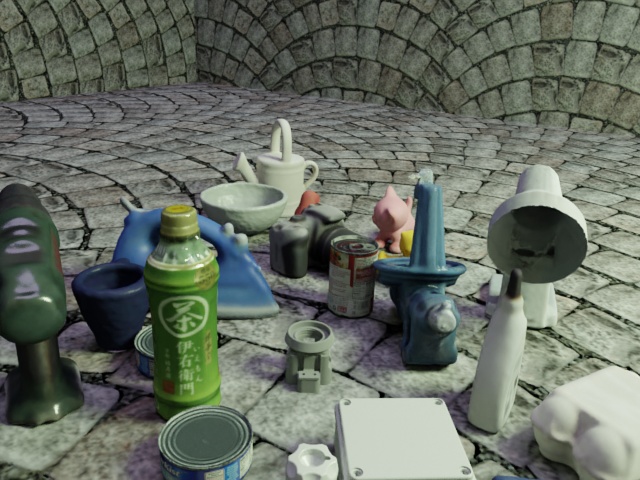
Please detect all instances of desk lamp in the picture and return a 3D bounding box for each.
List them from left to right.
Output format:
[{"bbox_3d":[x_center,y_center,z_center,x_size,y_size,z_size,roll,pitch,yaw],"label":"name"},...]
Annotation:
[{"bbox_3d":[0.289,0.013,0.792,0.117,0.214,0.203,9,22,15],"label":"desk lamp"}]

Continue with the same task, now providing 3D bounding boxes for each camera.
[{"bbox_3d":[0.009,0.003,0.934,0.144,0.101,0.136,-16,28,-39],"label":"camera"}]

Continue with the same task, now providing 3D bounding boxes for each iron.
[{"bbox_3d":[-0.177,0.021,0.809,0.257,0.141,0.119,9,22,14],"label":"iron"}]

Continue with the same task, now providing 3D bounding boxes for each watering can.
[{"bbox_3d":[-0.089,-0.151,1.185,0.173,0.194,0.100,-15,28,-38],"label":"watering can"}]

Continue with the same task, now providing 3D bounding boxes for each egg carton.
[{"bbox_3d":[0.287,0.183,0.558,0.151,0.069,0.107,-10,25,-29],"label":"egg carton"}]

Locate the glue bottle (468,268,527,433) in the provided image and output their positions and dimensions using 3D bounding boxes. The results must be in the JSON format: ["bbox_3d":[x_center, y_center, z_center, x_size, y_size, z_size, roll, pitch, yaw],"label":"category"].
[{"bbox_3d":[0.190,0.109,0.592,0.037,0.173,0.078,15,25,29],"label":"glue bottle"}]

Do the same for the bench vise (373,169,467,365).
[{"bbox_3d":[0.144,0.032,0.717,0.122,0.220,0.206,-6,23,-20],"label":"bench vise"}]

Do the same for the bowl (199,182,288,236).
[{"bbox_3d":[-0.144,-0.053,1.092,0.167,0.075,0.167,3,22,-1],"label":"bowl"}]

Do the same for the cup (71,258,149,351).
[{"bbox_3d":[-0.252,0.081,0.712,0.092,0.095,0.117,-1,22,-9],"label":"cup"}]

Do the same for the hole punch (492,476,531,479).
[{"bbox_3d":[0.182,0.222,0.418,0.101,0.091,0.108,-8,24,-26],"label":"hole punch"}]

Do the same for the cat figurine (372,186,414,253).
[{"bbox_3d":[0.138,-0.042,1.043,0.067,0.118,0.128,16,25,31],"label":"cat figurine"}]

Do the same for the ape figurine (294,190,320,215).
[{"bbox_3d":[-0.018,-0.048,1.072,0.076,0.092,0.077,-17,29,-40],"label":"ape figurine"}]

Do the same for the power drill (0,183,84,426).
[{"bbox_3d":[-0.295,0.068,0.585,0.076,0.208,0.228,-9,25,-27],"label":"power drill"}]

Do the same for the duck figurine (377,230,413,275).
[{"bbox_3d":[0.142,0.025,0.916,0.104,0.086,0.077,8,22,12],"label":"duck figurine"}]
